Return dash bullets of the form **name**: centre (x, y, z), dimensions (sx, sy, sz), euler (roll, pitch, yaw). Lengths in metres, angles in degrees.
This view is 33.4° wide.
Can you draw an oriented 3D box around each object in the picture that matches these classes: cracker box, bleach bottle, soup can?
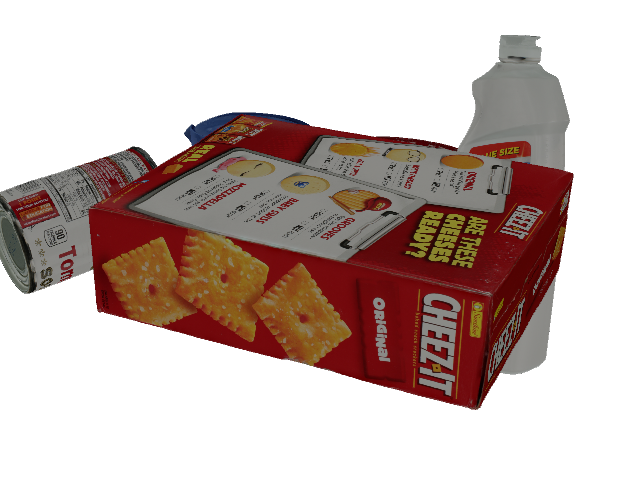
- **cracker box**: centre (0.010, 0.001, 0.578), dimensions (0.214, 0.072, 0.164), euler (13, 28, 22)
- **bleach bottle**: centre (0.135, -0.030, 0.819), dimensions (0.103, 0.251, 0.067), euler (12, 16, 37)
- **soup can**: centre (-0.155, -0.014, 0.691), dimensions (0.102, 0.068, 0.069), euler (-23, 11, -29)

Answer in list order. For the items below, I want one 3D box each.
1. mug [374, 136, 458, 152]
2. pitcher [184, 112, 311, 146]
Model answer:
- **mug**: centre (0.096, -0.048, 1.007), dimensions (0.117, 0.081, 0.093), euler (11, 14, 14)
- **pitcher**: centre (-0.069, -0.011, 1.164), dimensions (0.144, 0.243, 0.149), euler (-4, 22, -18)
